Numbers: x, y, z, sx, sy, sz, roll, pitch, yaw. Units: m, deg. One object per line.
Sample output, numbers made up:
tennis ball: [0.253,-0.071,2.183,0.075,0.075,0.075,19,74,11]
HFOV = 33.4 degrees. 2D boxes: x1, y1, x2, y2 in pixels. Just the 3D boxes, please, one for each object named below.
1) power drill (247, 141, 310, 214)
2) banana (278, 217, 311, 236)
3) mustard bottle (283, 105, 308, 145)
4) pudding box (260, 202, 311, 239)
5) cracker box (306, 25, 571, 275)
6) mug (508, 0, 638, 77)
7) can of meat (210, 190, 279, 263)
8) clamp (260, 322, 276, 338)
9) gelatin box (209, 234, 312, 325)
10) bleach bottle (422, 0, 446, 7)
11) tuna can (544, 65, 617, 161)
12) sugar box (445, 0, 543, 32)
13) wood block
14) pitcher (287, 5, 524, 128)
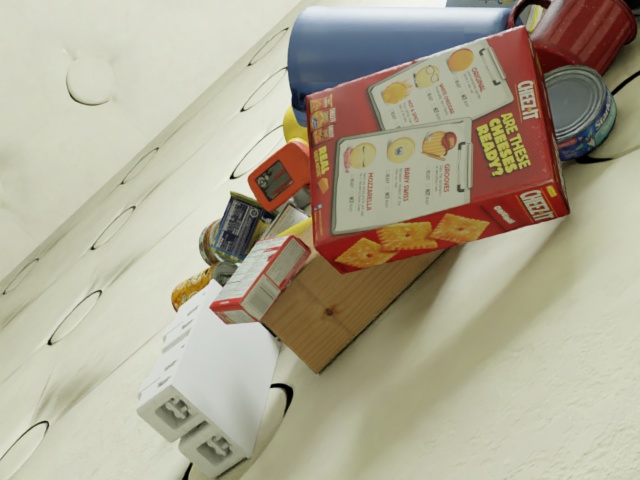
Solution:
power drill: [0.006,-0.109,1.372,0.185,0.057,0.187,-39,-8,35]
banana: [0.002,-0.008,1.223,0.198,0.037,0.069,-19,17,29]
mustard bottle: [-0.003,-0.173,1.575,0.058,0.096,0.191,-28,24,45]
pudding box: [-0.064,0.019,1.327,0.113,0.039,0.090,-59,5,-35]
cracker box: [0.098,-0.076,0.939,0.214,0.072,0.164,-15,59,20]
mug: [0.240,-0.199,1.048,0.081,0.117,0.093,-54,-13,-15]
can of meat: [-0.099,-0.011,1.405,0.102,0.057,0.084,34,-103,-77]
clamp: [-0.074,0.087,1.225,0.210,0.036,0.164,-34,19,30]
gelatin box: [-0.056,0.037,1.000,0.089,0.030,0.073,-53,19,-23]
bleach bottle: [0.084,-0.269,1.526,0.251,0.068,0.102,-22,21,12]
tuna can: [0.222,-0.114,0.961,0.086,0.033,0.086,-22,48,26]
sugar box: [0.203,-0.269,1.224,0.176,0.093,0.048,-26,-49,-75]
wood block: [0.034,0.018,1.044,0.206,0.090,0.090,-44,17,1]
pitcher: [0.091,-0.183,1.146,0.243,0.144,0.149,4,88,29]
